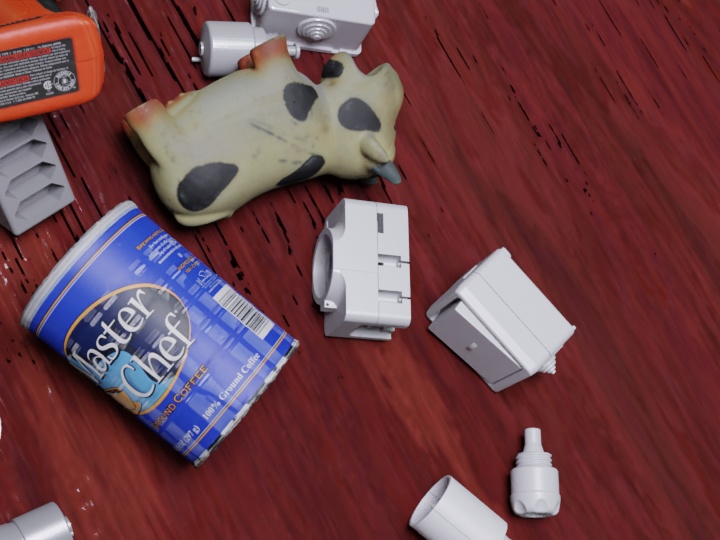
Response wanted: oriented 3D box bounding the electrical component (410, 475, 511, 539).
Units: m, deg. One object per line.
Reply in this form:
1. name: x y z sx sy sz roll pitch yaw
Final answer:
1. electrical component: 0.078 0.182 0.730 0.081 0.043 0.043 40 63 -3

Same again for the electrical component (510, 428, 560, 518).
1. electrical component: 0.124 0.143 0.765 0.035 0.035 0.061 8 67 -17

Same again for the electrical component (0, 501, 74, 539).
1. electrical component: -0.203 0.165 0.636 0.065 0.044 0.044 -21 80 -30

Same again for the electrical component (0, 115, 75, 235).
1. electrical component: -0.236 -0.079 0.697 0.047 0.083 0.076 -37 49 -26

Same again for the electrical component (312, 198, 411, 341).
1. electrical component: 0.000 0.000 0.761 0.056 0.050 0.089 6 70 -18

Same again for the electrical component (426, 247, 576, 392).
1. electrical component: 0.103 0.044 0.777 0.061 0.062 0.096 -41 89 -27

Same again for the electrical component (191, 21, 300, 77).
1. electrical component: -0.083 -0.162 0.794 0.078 0.040 0.040 -3 73 -21

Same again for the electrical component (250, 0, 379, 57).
1. electrical component: -0.036 -0.219 0.827 0.100 0.048 0.099 4 71 -19
